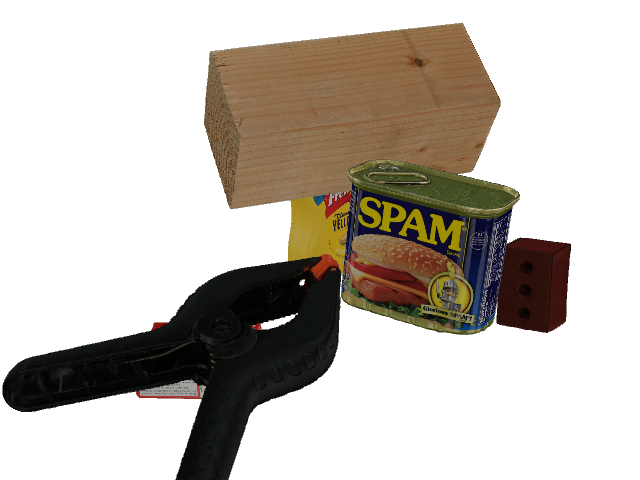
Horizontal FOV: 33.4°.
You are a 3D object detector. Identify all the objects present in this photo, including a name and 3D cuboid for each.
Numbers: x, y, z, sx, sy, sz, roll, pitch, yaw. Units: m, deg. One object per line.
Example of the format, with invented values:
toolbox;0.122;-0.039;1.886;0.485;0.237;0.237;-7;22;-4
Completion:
can of meat;0.063;0.004;0.654;0.102;0.084;0.057;16;23;26
mustard bottle;0.008;-0.058;1.119;0.096;0.192;0.058;-22;31;-39
wood block;0.021;-0.099;0.833;0.205;0.091;0.090;-9;-32;-16
foam brick;0.199;0.041;0.996;0.053;0.078;0.051;8;16;30
clamp;-0.042;0.060;0.486;0.171;0.039;0.120;-28;51;-32
gelatin box;-0.094;0.091;0.824;0.089;0.030;0.073;0;24;6
